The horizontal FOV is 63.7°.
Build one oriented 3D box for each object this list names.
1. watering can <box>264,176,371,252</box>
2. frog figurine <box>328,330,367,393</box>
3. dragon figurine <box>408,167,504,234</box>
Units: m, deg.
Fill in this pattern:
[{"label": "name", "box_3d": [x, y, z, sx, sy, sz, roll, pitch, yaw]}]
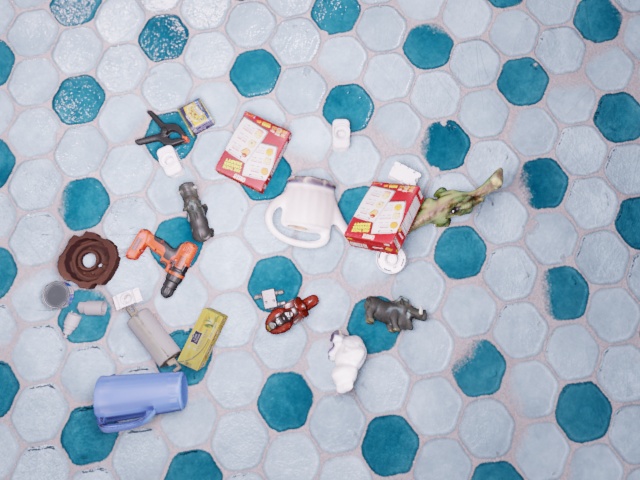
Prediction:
[{"label": "watering can", "box_3d": [0.005, -0.080, 1.588, 0.347, 0.103, 0.226, 10, 80, -12]}, {"label": "frog figurine", "box_3d": [0.085, 0.356, 1.478, 0.122, 0.163, 0.135, 16, 118, -27]}, {"label": "dragon figurine", "box_3d": [0.367, -0.092, 1.519, 0.412, 0.241, 0.122, -32, 89, -6]}]
